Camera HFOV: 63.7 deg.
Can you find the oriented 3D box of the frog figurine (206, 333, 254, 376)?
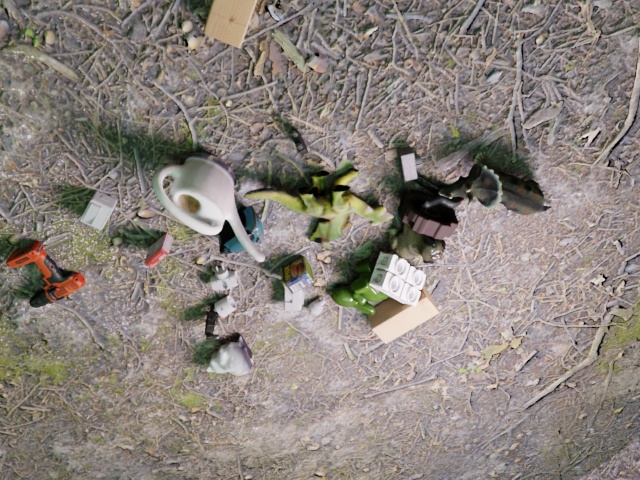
[{"bbox_3d":[-0.305,0.403,1.704,0.160,0.125,0.134,-27,141,-3],"label":"frog figurine"}]

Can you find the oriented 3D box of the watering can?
[{"bbox_3d":[-0.271,-0.095,1.342,0.344,0.230,0.102,35,131,-26],"label":"watering can"}]

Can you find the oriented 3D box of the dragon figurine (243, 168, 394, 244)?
[{"bbox_3d":[0.004,-0.073,1.460,0.410,0.125,0.237,-6,130,-1],"label":"dragon figurine"}]
